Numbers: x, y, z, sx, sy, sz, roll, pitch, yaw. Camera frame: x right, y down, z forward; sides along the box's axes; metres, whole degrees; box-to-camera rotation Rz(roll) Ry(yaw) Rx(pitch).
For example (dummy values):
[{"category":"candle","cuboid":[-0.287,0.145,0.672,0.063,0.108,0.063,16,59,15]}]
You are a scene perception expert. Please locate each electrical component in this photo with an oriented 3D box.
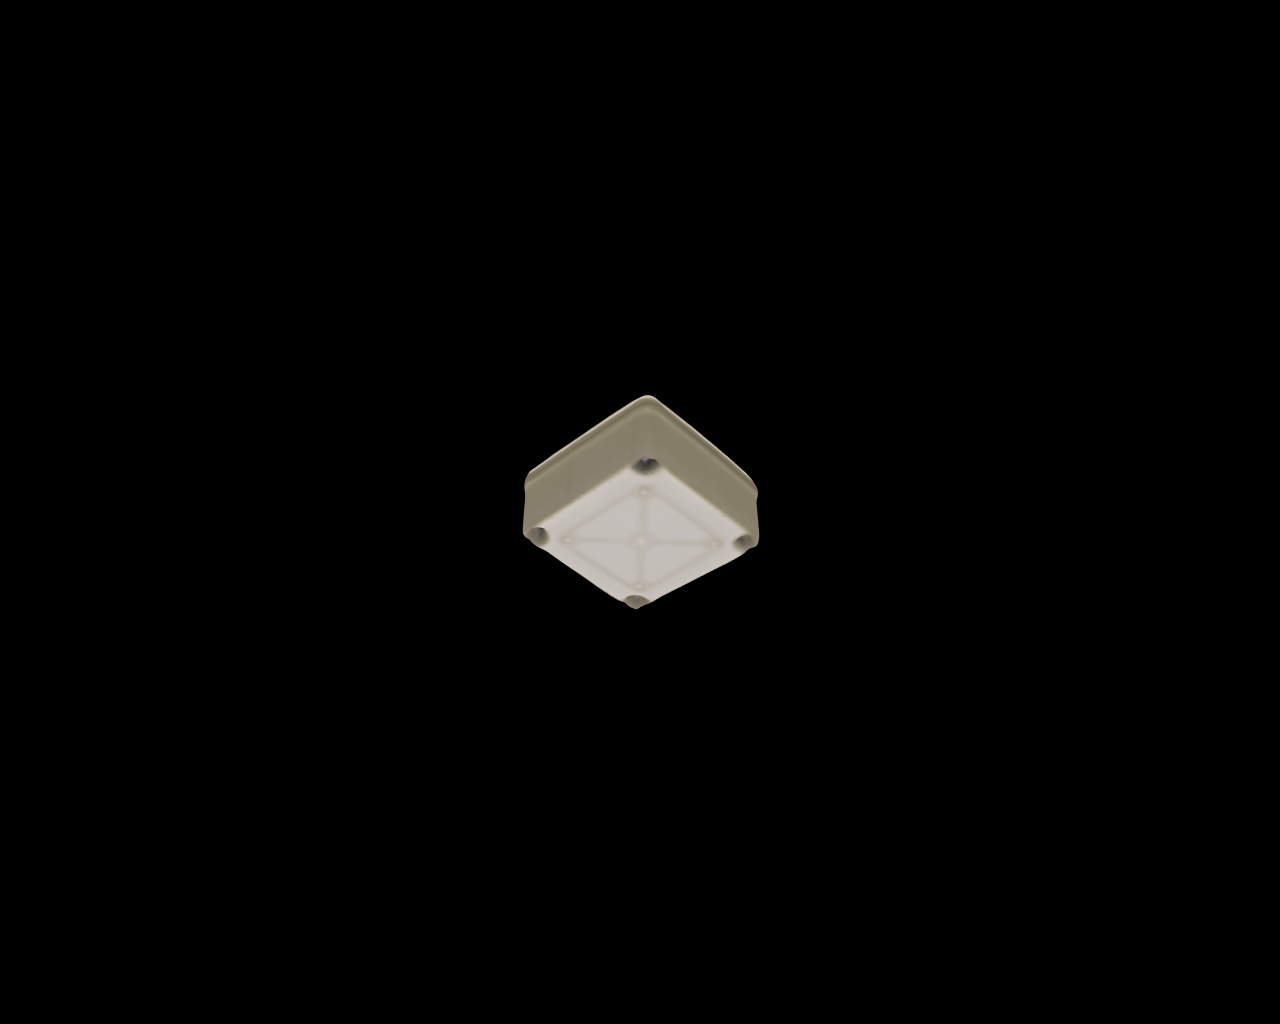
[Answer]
[{"category":"electrical component","cuboid":[0.001,-0.003,0.650,0.108,0.056,0.108,-31,-50,30]}]
